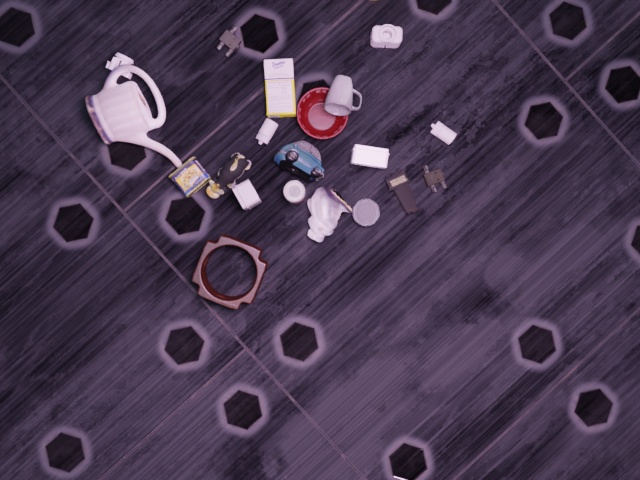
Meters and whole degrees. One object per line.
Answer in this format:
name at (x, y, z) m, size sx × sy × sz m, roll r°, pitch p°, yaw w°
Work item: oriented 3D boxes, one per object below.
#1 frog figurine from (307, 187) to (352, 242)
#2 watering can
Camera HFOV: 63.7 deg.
frog figurine at (0.005, -0.080, 1.585) m, size 0.158 × 0.121 × 0.139 m, roll -46°, pitch 59°, yaw 8°
watering can at (-0.574, -0.355, 1.578) m, size 0.224 × 0.105 × 0.345 m, roll -20°, pitch 100°, yaw -1°
